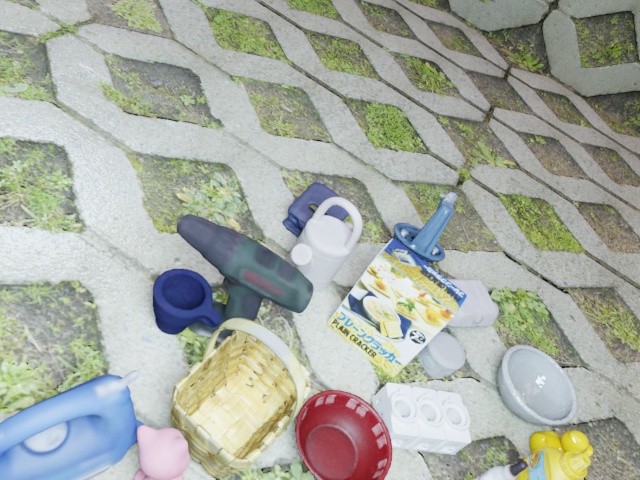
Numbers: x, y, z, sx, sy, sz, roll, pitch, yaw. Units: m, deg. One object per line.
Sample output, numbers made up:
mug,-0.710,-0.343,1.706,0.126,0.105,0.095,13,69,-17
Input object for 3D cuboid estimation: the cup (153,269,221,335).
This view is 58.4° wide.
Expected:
cup,-0.212,0.113,0.899,0.117,0.095,0.092,35,42,3

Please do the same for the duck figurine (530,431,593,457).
duck figurine,0.446,0.377,1.047,0.104,0.086,0.077,25,42,-7

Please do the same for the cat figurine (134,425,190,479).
cat figurine,-0.189,0.296,0.723,0.067,0.117,0.127,-11,57,-37

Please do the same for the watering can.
watering can,0.011,0.005,1.060,0.101,0.194,0.173,28,42,-4

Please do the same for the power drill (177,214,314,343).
power drill,-0.135,0.074,0.897,0.230,0.208,0.075,23,43,-10

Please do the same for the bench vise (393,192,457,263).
bench vise,0.212,0.019,1.147,0.122,0.219,0.207,17,44,-16

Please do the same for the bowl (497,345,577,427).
bowl,0.406,0.293,1.112,0.168,0.074,0.167,17,44,-17

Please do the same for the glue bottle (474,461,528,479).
glue bottle,0.257,0.374,0.872,0.078,0.173,0.037,-7,54,-35

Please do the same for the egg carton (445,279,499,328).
egg carton,0.300,0.136,1.201,0.151,0.069,0.107,1,50,-30

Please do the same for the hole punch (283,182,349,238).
hole punch,-0.005,-0.049,1.179,0.108,0.091,0.101,38,42,7

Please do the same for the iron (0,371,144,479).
iron,-0.334,0.232,0.679,0.259,0.141,0.118,-18,61,-40
